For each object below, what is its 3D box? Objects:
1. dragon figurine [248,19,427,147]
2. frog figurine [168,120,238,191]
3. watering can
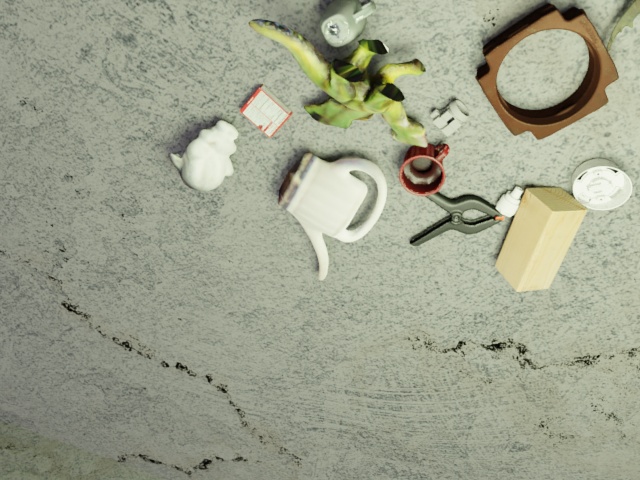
[{"bbox_3d":[0.041,-0.274,0.978,0.409,0.124,0.239,19,157,-14],"label":"dragon figurine"},{"bbox_3d":[-0.238,-0.184,1.146,0.158,0.125,0.135,-27,146,18],"label":"frog figurine"},{"bbox_3d":[0.004,-0.059,1.168,0.224,0.106,0.341,30,124,-5],"label":"watering can"}]
